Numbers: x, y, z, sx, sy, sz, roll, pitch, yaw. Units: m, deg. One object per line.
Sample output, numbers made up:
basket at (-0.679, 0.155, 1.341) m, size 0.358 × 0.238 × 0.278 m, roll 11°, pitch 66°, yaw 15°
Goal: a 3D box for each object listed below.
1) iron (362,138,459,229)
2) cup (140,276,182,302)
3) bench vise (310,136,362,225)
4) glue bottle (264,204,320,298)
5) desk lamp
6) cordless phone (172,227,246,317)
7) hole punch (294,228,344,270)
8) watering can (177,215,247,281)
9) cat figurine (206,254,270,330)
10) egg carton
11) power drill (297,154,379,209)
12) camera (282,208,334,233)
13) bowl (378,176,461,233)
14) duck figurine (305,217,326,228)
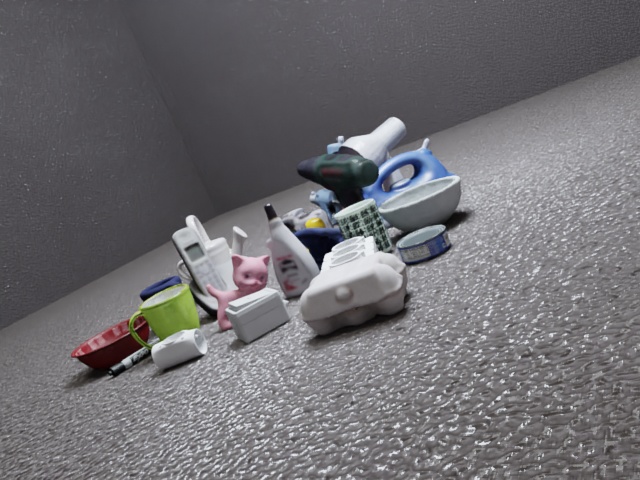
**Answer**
iron at (0.176, -0.121, 1.290) m, size 0.259 × 0.141 × 0.118 m, roll -26°, pitch 11°, yaw -16°
cup at (-0.314, 0.133, 1.212) m, size 0.117 × 0.095 × 0.092 m, roll -14°, pitch 14°, yaw 44°
bench vise at (0.045, -0.157, 1.552) m, size 0.207 × 0.220 × 0.121 m, roll -20°, pitch 11°, yaw 18°
glue bottle at (-0.060, 0.016, 1.018) m, size 0.078 × 0.173 × 0.037 m, roll -18°, pitch 11°, yaw 26°
desk lamp at (0.171, -0.186, 1.432) m, size 0.204 × 0.214 × 0.117 m, roll -28°, pitch 11°, yaw -22°
cordless phone at (-0.205, 0.047, 1.152) m, size 0.148 × 0.185 × 0.094 m, roll -31°, pitch 13°, yaw -36°
hole punch at (0.011, 0.004, 1.158) m, size 0.101 × 0.091 × 0.108 m, roll -32°, pitch 13°, yaw -39°
watering can at (-0.253, 0.028, 1.336) m, size 0.173 × 0.194 × 0.100 m, roll -27°, pitch 11°, yaw -20°
cat figurine at (-0.139, 0.081, 1.018) m, size 0.127 × 0.118 × 0.067 m, roll -23°, pitch 10°, yaw 3°
egg carton at (0.047, 0.072, 0.780) m, size 0.150 × 0.069 × 0.107 m, roll -20°, pitch 10°, yaw 18°
power drill at (0.051, -0.085, 1.192) m, size 0.076 × 0.208 × 0.228 m, roll -30°, pitch 12°, yaw -32°
camera at (-0.028, -0.037, 1.435) m, size 0.142 × 0.101 × 0.137 m, roll -18°, pitch 12°, yaw 30°
bowl at (0.201, -0.059, 1.102) m, size 0.167 × 0.075 × 0.167 m, roll -23°, pitch 10°, yaw 5°
duck figurine at (0.002, -0.009, 1.263) m, size 0.104 × 0.086 × 0.078 m, roll -15°, pitch 13°, yaw 41°
